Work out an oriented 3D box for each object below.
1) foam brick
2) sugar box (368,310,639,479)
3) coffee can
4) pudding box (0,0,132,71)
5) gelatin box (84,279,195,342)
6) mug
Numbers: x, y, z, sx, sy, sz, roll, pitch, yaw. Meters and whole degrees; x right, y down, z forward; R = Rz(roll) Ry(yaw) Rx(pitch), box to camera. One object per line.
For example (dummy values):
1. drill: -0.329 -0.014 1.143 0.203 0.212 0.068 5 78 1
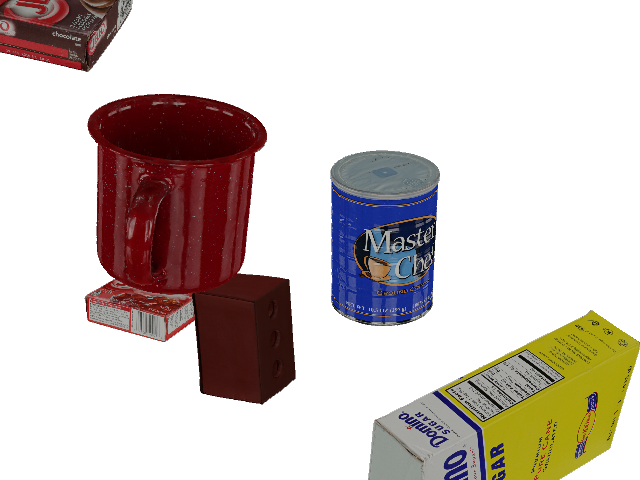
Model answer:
1. foam brick: -0.053 0.067 0.753 0.051 0.078 0.052 5 17 28
2. sugar box: 0.107 0.115 0.623 0.175 0.093 0.048 -24 42 -33
3. coffee can: 0.061 -0.003 1.031 0.103 0.140 0.103 0 27 0
4. pudding box: -0.201 -0.178 0.819 0.090 0.039 0.113 13 37 2
5. gelatin box: -0.162 0.059 0.995 0.089 0.030 0.073 13 23 22
6. mug: -0.080 -0.019 0.563 0.093 0.081 0.117 8 28 2
